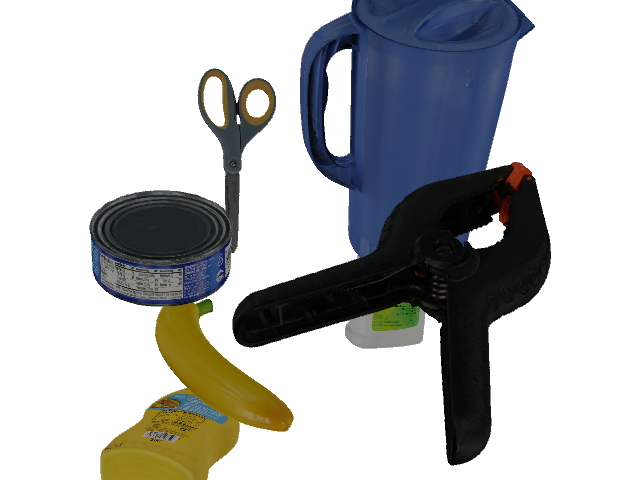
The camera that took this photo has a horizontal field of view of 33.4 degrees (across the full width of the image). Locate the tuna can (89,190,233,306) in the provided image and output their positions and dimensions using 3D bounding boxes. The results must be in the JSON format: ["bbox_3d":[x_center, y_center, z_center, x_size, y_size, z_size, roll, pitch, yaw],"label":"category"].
[{"bbox_3d":[-0.096,0.004,0.649,0.086,0.034,0.086,3,31,-2],"label":"tuna can"}]

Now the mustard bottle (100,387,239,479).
[{"bbox_3d":[-0.133,0.190,1.052,0.096,0.058,0.191,7,18,15],"label":"mustard bottle"}]

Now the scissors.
[{"bbox_3d":[-0.080,-0.094,1.172,0.096,0.202,0.016,-14,-4,-17],"label":"scissors"}]

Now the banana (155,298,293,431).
[{"bbox_3d":[-0.088,0.091,0.846,0.069,0.037,0.198,-9,30,-22],"label":"banana"}]

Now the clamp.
[{"bbox_3d":[0.059,0.024,0.477,0.120,0.039,0.171,38,56,24],"label":"clamp"}]

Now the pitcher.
[{"bbox_3d":[0.074,-0.089,0.891,0.149,0.243,0.144,21,42,20],"label":"pitcher"}]

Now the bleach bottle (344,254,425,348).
[{"bbox_3d":[0.089,0.007,1.345,0.102,0.251,0.068,-3,16,-19],"label":"bleach bottle"}]
